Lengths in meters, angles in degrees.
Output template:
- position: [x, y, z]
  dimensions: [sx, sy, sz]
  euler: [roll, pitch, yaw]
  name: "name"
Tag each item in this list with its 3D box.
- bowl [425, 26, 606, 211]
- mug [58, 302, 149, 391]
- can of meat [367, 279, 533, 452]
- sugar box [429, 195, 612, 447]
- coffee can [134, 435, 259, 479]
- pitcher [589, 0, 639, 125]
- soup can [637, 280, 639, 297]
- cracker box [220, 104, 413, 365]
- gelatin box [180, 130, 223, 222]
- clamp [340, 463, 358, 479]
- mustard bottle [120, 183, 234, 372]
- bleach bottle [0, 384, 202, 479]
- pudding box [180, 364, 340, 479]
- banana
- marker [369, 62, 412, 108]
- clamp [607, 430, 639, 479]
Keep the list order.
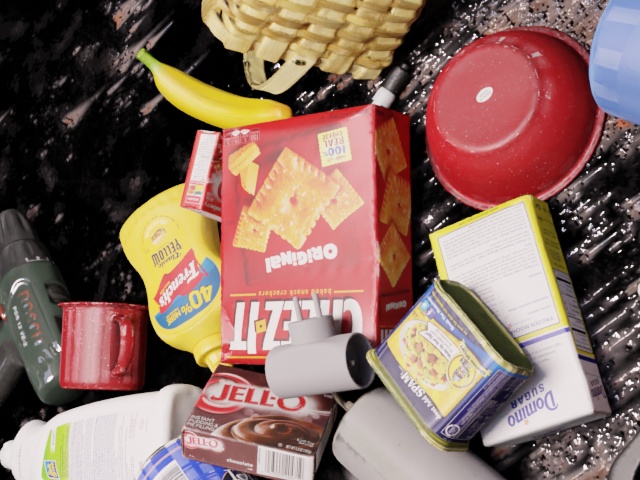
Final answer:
- position: [0.145, -0.107, 0.865]
  dimensions: [0.162, 0.055, 0.162]
  euler: [-10, 71, 32]
  name: "bowl"
- position: [-0.203, 0.103, 1.025]
  dimensions: [0.117, 0.093, 0.081]
  euler: [-12, 74, 57]
  name: "mug"
- position: [0.096, 0.091, 0.790]
  dimensions: [0.084, 0.057, 0.102]
  euler: [-52, 52, 19]
  name: "can of meat"
- position: [0.151, 0.062, 0.820]
  dimensions: [0.093, 0.048, 0.176]
  euler: [-24, 68, 30]
  name: "sugar box"
- position: [-0.081, 0.239, 0.874]
  dimensions: [0.103, 0.102, 0.140]
  euler: [-55, 46, 10]
  name: "coffee can"
- position: [0.315, -0.114, 0.713]
  dimensions: [0.243, 0.148, 0.145]
  euler: [25, 108, 40]
  name: "pitcher"
- position: [0.264, 0.066, 0.725]
  dimensions: [0.069, 0.068, 0.102]
  euler: [-27, 63, 27]
  name: "soup can"
- position: [-0.006, 0.001, 0.915]
  dimensions: [0.164, 0.072, 0.214]
  euler: [-4, 83, 34]
  name: "cracker box"
- position: [-0.085, -0.054, 0.990]
  dimensions: [0.030, 0.089, 0.073]
  euler: [9, 83, 33]
  name: "gelatin box"
- position: [0.059, 0.289, 0.827]
  dimensions: [0.210, 0.036, 0.164]
  euler: [29, 96, 40]
  name: "clamp"
- position: [-0.121, 0.046, 1.006]
  dimensions: [0.096, 0.058, 0.192]
  euler: [-33, 61, 14]
  name: "mustard bottle"
- position: [-0.218, 0.198, 1.032]
  dimensions: [0.251, 0.068, 0.102]
  euler: [-9, 71, 35]
  name: "bleach bottle"
- position: [-0.048, 0.152, 0.884]
  dimensions: [0.113, 0.090, 0.039]
  euler: [12, 122, 9]
  name: "pudding box"
- position: [-0.096, -0.132, 1.033]
  dimensions: [0.198, 0.069, 0.037]
  euler: [23, 82, 31]
  name: "banana"
- position: [0.044, -0.106, 0.957]
  dimensions: [0.020, 0.020, 0.121]
  euler: [40, 101, 35]
  name: "marker"
- position: [0.238, 0.205, 0.723]
  dimensions: [0.120, 0.039, 0.171]
  euler: [12, 84, 35]
  name: "clamp"
